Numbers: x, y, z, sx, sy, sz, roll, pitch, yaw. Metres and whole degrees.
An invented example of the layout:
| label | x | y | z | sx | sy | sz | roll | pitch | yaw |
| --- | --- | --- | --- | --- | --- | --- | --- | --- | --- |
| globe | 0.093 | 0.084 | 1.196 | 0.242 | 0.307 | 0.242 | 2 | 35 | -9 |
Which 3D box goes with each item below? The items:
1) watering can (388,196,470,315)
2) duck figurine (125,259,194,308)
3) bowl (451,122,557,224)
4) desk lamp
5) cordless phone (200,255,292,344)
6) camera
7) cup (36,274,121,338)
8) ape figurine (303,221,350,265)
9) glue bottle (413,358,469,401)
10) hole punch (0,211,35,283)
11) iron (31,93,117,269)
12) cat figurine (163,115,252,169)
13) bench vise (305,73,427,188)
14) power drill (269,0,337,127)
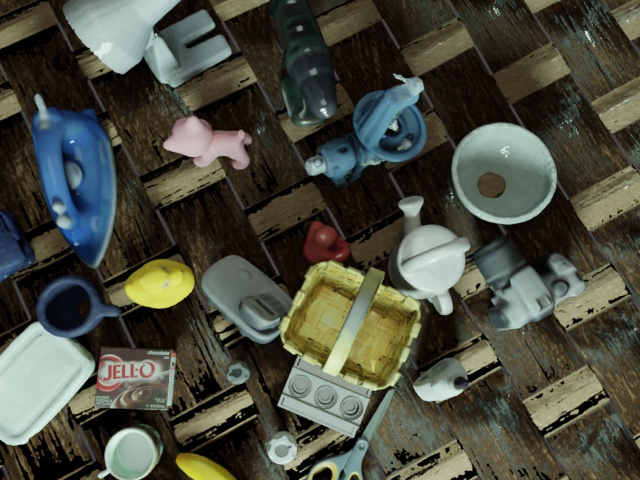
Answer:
| label | x | y | z | sx | sy | sz | roll | pitch | yaw |
| --- | --- | --- | --- | --- | --- | --- | --- | --- | --- |
| watering can | 0.156 | 0.022 | 0.842 | 0.101 | 0.194 | 0.173 | -40 | 82 | -8 |
| duck figurine | -0.252 | 0.064 | 0.880 | 0.104 | 0.086 | 0.077 | -10 | 79 | -3 |
| bowl | 0.287 | -0.100 | 0.929 | 0.167 | 0.075 | 0.167 | 0 | 79 | -1 |
| desk lamp | -0.261 | -0.333 | 0.890 | 0.203 | 0.213 | 0.118 | -32 | 81 | -7 |
| cordless phone | -0.109 | 0.081 | 0.829 | 0.147 | 0.185 | 0.094 | 37 | 81 | 6 |
| camera | 0.314 | 0.053 | 0.887 | 0.143 | 0.101 | 0.137 | -30 | 81 | -6 |
| cup | -0.350 | 0.104 | 0.865 | 0.117 | 0.095 | 0.092 | 5 | 79 | 0 |
| ape figurine | 0.008 | 0.003 | 0.894 | 0.076 | 0.092 | 0.078 | -24 | 80 | -5 |
| glue bottle | 0.183 | 0.203 | 0.819 | 0.078 | 0.173 | 0.037 | -34 | 81 | -7 |
| hole punch | -0.515 | 0.007 | 0.882 | 0.101 | 0.091 | 0.108 | -33 | 82 | -7 |
| iron | -0.387 | -0.090 | 0.878 | 0.118 | 0.141 | 0.258 | -13 | 80 | -3 |
| cat figurine | -0.177 | -0.161 | 0.908 | 0.128 | 0.118 | 0.067 | -1 | 79 | -1 |
| bench vise | 0.083 | -0.154 | 0.860 | 0.121 | 0.220 | 0.207 | 43 | 81 | 7 |
| power drill | -0.021 | -0.258 | 0.884 | 0.075 | 0.208 | 0.229 | -17 | 80 | -4 |
